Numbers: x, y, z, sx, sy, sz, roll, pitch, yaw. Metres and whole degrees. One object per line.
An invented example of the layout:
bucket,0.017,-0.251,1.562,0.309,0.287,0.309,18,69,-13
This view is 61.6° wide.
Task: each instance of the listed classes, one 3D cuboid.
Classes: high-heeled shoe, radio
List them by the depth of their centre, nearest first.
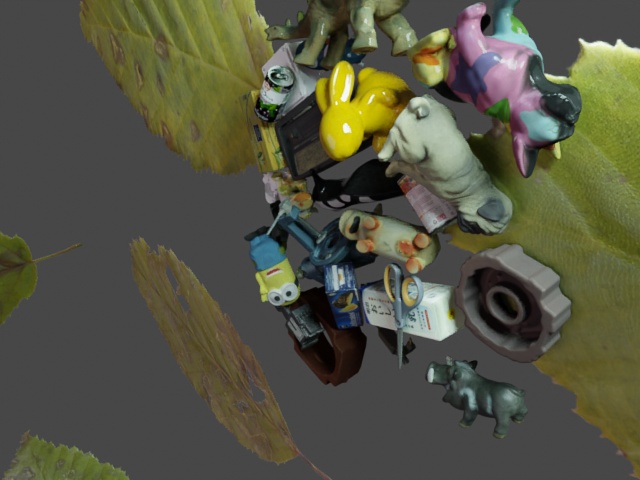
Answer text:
high-heeled shoe,0.084,-0.082,1.012,0.249,0.086,0.145,14,158,32
radio,0.005,-0.206,1.028,0.230,0.073,0.131,-17,95,58

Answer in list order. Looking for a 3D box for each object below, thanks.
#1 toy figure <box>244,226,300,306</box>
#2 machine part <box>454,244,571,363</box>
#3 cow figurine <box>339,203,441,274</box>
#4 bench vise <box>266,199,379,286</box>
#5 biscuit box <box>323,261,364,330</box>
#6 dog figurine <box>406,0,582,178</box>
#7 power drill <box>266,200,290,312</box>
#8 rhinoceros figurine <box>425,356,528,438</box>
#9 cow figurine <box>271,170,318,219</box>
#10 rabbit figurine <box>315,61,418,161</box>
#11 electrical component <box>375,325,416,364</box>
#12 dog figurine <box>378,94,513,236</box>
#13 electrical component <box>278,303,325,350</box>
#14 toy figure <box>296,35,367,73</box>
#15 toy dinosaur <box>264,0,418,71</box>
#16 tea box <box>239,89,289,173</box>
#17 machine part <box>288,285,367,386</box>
toy figure,-0.099,0.057,1.168,0.082,0.089,0.180,-22,95,29
machine part,0.287,0.094,0.812,0.180,0.056,0.179,35,137,40
cow figurine,0.120,-0.011,0.949,0.195,0.127,0.085,21,104,30
bench vise,-0.006,0.005,1.091,0.240,0.129,0.224,40,150,-27
biscuit box,0.051,0.118,1.090,0.202,0.059,0.063,72,-170,-59
dog figurine,0.225,-0.184,0.686,0.192,0.108,0.219,-19,96,57
power drill,-0.090,0.025,1.273,0.207,0.086,0.232,103,156,-43
rhinoceros figurine,0.265,0.265,0.936,0.190,0.073,0.112,9,118,54
cow figurine,-0.051,-0.084,1.159,0.167,0.068,0.098,-120,13,-57
rabbit figurine,0.063,-0.197,0.836,0.162,0.173,0.122,55,152,-12
electrical component,0.153,0.197,1.094,0.102,0.045,0.078,51,174,28
dog figurine,0.191,-0.099,0.743,0.191,0.121,0.172,40,180,22
electrical component,-0.047,0.180,1.212,0.119,0.048,0.074,52,145,24
toy figure,0.019,-0.328,0.952,0.155,0.058,0.064,21,164,48
toy dinosaur,0.077,-0.366,0.776,0.472,0.105,0.198,3,102,43
tea box,-0.098,-0.236,1.142,0.068,0.098,0.169,1,112,57
machine part,0.015,0.225,1.275,0.201,0.087,0.201,42,142,35
